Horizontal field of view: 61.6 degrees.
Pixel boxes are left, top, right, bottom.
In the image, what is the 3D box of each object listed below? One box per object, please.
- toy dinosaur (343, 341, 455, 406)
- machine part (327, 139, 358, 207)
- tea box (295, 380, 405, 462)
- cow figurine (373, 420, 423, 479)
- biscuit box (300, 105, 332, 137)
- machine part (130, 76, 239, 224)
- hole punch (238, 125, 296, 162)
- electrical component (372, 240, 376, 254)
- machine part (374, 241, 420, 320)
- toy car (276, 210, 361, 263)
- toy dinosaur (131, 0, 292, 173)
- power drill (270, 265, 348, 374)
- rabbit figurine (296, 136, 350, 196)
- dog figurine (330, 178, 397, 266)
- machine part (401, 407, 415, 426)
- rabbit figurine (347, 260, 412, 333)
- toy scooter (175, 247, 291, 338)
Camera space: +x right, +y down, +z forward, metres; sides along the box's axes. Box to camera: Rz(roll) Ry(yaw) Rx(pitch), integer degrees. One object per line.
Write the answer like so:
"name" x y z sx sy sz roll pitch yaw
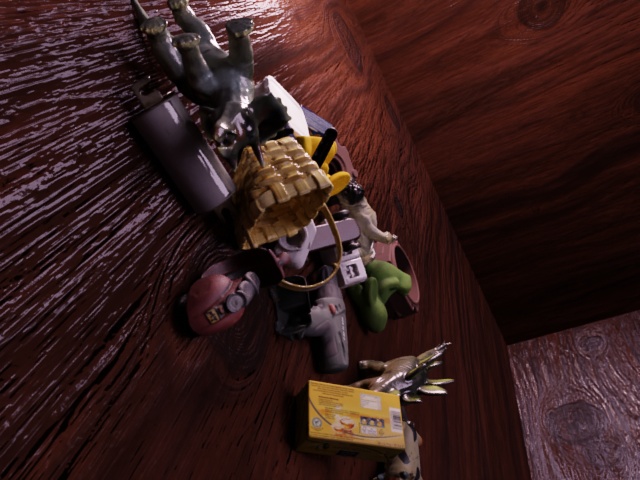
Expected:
"toy dinosaur" 0.180 0.297 1.145 0.471 0.199 0.105 -19 91 -67
"machine part" 0.023 -0.169 1.338 0.179 0.056 0.179 18 66 -47
"tea box" 0.047 0.300 0.885 0.169 0.068 0.098 15 46 -15
"cow figurine" 0.167 0.465 1.113 0.195 0.086 0.127 -78 147 -50
"biscuit box" -0.022 -0.285 1.396 0.202 0.059 0.063 8 62 -65
"machine part" -0.200 -0.126 0.801 0.243 0.079 0.079 58 24 -24
"hole punch" -0.098 -0.165 1.017 0.092 0.142 0.115 -61 140 -61
"electrical component" 0.096 0.004 1.410 0.134 0.058 0.115 64 24 -13
"machine part" 0.215 0.110 1.555 0.201 0.087 0.201 61 22 -22
"toy car" -0.002 -0.003 1.106 0.202 0.053 0.089 -16 84 -32
"toy dinosaur" -0.174 -0.251 0.822 0.405 0.131 0.191 47 -23 43
"power drill" -0.013 0.131 1.019 0.207 0.086 0.232 45 33 -60
"rabbit figurine" -0.021 -0.140 1.196 0.162 0.122 0.173 3 90 -44
"dog figurine" 0.065 -0.035 1.283 0.190 0.172 0.121 48 -11 -8
"machine part" 0.185 0.395 1.284 0.138 0.039 0.084 66 16 -1
"rabbit figurine" 0.142 0.138 1.324 0.159 0.121 0.170 45 46 -38
"toy scooter" -0.113 0.063 0.753 0.075 0.135 0.184 64 23 -17
